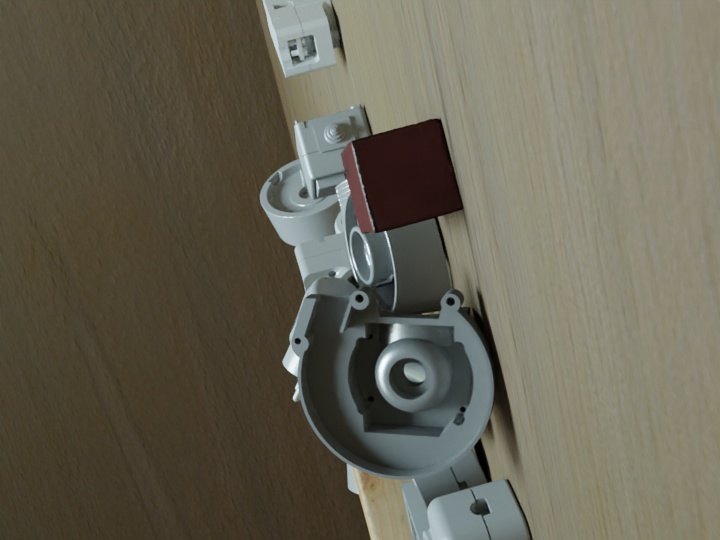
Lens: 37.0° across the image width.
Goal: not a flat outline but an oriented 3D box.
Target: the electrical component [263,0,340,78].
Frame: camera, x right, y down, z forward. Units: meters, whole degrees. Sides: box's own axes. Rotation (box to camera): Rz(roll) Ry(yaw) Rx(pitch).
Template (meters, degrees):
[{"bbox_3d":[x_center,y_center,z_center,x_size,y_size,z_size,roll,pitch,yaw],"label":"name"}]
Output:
[{"bbox_3d":[-0.053,-0.223,0.979,0.089,0.056,0.050,-110,6,-47],"label":"electrical component"}]

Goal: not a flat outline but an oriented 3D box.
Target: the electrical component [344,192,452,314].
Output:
[{"bbox_3d":[0.029,-0.016,0.722,0.099,0.064,0.099,166,90,-72],"label":"electrical component"}]

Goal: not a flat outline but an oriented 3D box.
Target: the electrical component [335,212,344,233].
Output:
[{"bbox_3d":[0.000,-0.032,1.054,0.055,0.045,0.045,81,173,-55],"label":"electrical component"}]

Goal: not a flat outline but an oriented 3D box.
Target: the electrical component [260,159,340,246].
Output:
[{"bbox_3d":[-0.050,-0.071,1.189,0.108,0.108,0.060,-110,0,-50],"label":"electrical component"}]

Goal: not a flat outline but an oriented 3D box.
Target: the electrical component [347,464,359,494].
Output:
[{"bbox_3d":[0.034,0.232,1.220,0.099,0.099,0.064,-165,66,-86],"label":"electrical component"}]

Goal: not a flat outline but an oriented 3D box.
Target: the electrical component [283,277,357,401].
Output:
[{"bbox_3d":[-0.027,0.051,0.724,0.077,0.043,0.079,-84,19,-75],"label":"electrical component"}]

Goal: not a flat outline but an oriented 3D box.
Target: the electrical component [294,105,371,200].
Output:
[{"bbox_3d":[-0.020,-0.100,0.942,0.096,0.062,0.061,98,156,-80],"label":"electrical component"}]

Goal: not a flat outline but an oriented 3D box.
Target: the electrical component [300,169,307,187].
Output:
[{"bbox_3d":[-0.027,-0.095,1.047,0.048,0.062,0.048,168,90,-84],"label":"electrical component"}]

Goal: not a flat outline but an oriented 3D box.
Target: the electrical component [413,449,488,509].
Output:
[{"bbox_3d":[0.059,0.141,0.773,0.055,0.047,0.055,155,90,-88],"label":"electrical component"}]

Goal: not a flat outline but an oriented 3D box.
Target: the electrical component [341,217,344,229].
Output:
[{"bbox_3d":[0.000,0.000,0.951,0.138,0.074,0.052,-110,6,-52],"label":"electrical component"}]

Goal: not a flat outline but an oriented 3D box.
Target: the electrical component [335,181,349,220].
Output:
[{"bbox_3d":[0.007,-0.047,0.894,0.043,0.043,0.081,96,159,-79],"label":"electrical component"}]

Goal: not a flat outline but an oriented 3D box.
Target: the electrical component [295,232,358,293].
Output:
[{"bbox_3d":[0.002,0.004,0.821,0.055,0.089,0.050,-111,7,-57],"label":"electrical component"}]

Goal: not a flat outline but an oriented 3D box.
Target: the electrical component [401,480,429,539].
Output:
[{"bbox_3d":[0.076,0.214,0.816,0.113,0.057,0.078,-110,6,-53],"label":"electrical component"}]

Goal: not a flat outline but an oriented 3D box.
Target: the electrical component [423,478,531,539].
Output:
[{"bbox_3d":[0.076,0.186,0.684,0.053,0.059,0.095,-111,7,-57],"label":"electrical component"}]
